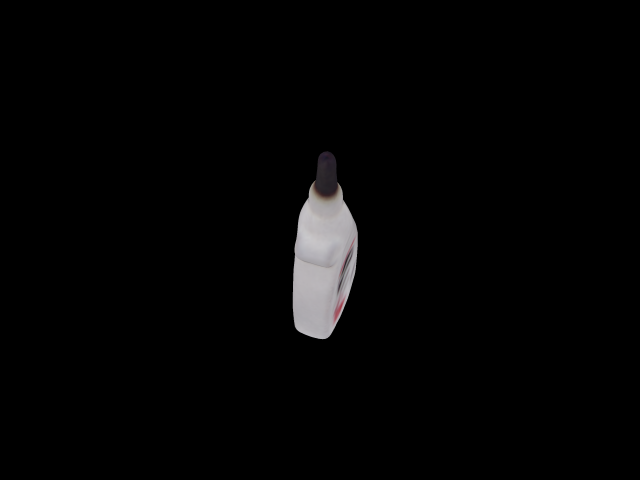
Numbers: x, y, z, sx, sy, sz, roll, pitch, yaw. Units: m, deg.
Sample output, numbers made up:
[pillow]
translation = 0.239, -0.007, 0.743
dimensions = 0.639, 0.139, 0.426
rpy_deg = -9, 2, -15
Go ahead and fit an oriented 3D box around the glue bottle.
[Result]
[glue bottle]
translation = 0.004, 0.001, 0.400
dimensions = 0.037, 0.173, 0.078
rpy_deg = 14, 58, 9
